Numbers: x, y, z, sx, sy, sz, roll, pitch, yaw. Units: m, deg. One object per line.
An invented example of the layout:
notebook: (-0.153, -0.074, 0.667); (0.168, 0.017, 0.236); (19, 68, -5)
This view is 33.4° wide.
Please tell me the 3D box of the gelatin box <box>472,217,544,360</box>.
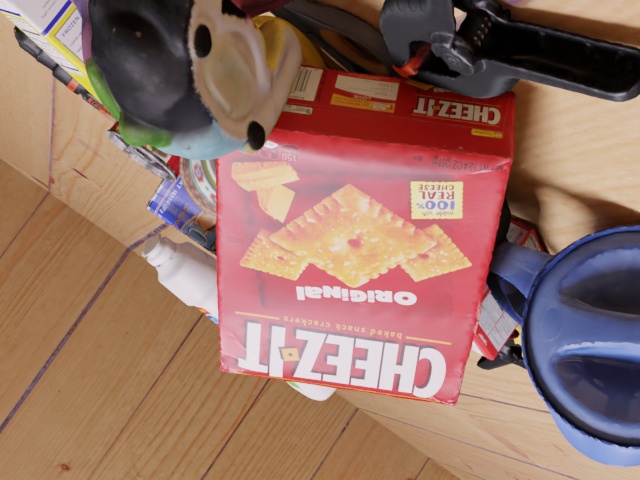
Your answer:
gelatin box: (0.133, 0.035, 0.797); (0.030, 0.089, 0.073); (29, 168, 35)

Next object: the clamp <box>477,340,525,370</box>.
clamp: (0.178, 0.092, 1.042); (0.164, 0.036, 0.210); (41, 164, -26)

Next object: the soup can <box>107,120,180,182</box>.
soup can: (-0.117, -0.108, 0.872); (0.068, 0.102, 0.068); (33, 169, 7)

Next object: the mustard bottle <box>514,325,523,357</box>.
mustard bottle: (0.246, 0.117, 0.900); (0.192, 0.058, 0.096); (29, 173, 26)

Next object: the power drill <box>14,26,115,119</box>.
power drill: (-0.202, -0.163, 1.006); (0.184, 0.057, 0.188); (33, 172, -16)

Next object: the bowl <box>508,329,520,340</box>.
bowl: (0.096, 0.036, 0.907); (0.162, 0.055, 0.162); (14, -175, -1)

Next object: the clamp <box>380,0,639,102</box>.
clamp: (0.083, -0.096, 0.516); (0.120, 0.039, 0.171); (40, 174, -5)

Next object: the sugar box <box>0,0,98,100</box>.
sugar box: (-0.167, -0.170, 0.774); (0.048, 0.093, 0.176); (22, 163, 47)

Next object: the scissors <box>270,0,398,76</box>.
scissors: (-0.024, -0.151, 0.647); (0.201, 0.016, 0.096); (40, 166, -27)

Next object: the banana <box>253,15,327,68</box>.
banana: (-0.013, -0.063, 0.690); (0.070, 0.037, 0.198); (9, 126, 40)

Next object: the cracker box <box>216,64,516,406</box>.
cracker box: (0.021, 0.003, 0.652); (0.164, 0.072, 0.214); (8, 133, 4)

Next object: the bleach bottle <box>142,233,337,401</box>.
bleach bottle: (-0.083, 0.073, 1.108); (0.250, 0.068, 0.103); (39, 172, -27)

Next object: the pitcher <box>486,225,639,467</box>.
pitcher: (0.200, 0.082, 0.726); (0.145, 0.149, 0.242); (-13, 160, 9)

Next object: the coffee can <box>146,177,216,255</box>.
coffee can: (-0.096, -0.035, 1.121); (0.140, 0.102, 0.103); (35, 169, -5)
